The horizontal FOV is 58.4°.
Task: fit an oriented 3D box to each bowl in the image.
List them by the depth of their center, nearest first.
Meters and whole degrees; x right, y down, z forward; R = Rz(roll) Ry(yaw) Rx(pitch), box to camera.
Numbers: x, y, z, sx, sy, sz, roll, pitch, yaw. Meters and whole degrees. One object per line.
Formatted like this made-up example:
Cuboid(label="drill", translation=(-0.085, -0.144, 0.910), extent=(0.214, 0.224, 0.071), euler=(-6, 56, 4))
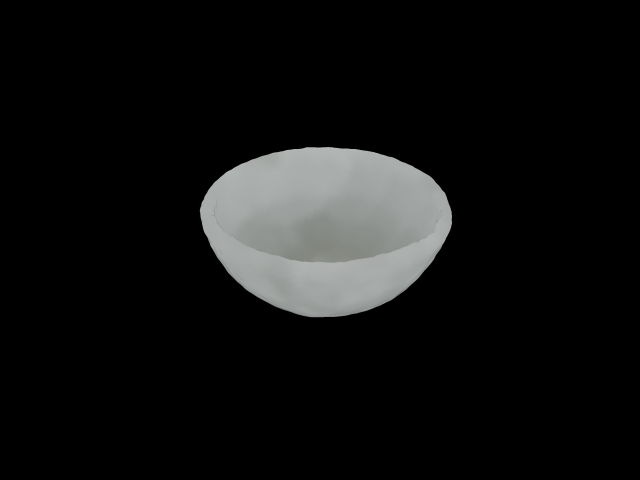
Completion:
Cuboid(label="bowl", translation=(0.004, 0.001, 0.400), extent=(0.167, 0.075, 0.167), euler=(0, 34, 0))
